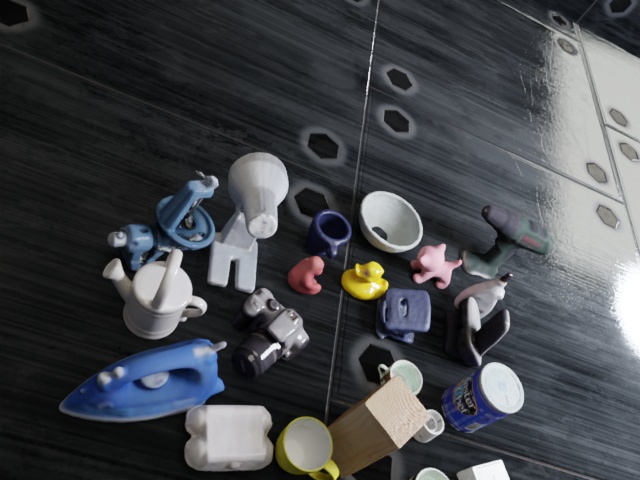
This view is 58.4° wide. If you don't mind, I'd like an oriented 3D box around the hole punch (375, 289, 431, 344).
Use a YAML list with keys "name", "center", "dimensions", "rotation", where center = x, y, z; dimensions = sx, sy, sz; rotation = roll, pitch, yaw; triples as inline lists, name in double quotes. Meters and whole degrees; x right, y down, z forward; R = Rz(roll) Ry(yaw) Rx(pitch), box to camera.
- name: "hole punch"
  center: [0.179, 0.160, 1.240]
  dimensions: [0.101, 0.091, 0.108]
  rotation: [18, 51, -16]

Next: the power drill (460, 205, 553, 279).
- name: "power drill"
  center: [0.444, 0.009, 1.413]
  dimensions: [0.230, 0.208, 0.075]
  rotation: [14, 52, -19]

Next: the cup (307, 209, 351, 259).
- name: "cup"
  center: [0.012, 0.004, 1.257]
  dimensions: [0.092, 0.095, 0.117]
  rotation: [11, 53, -21]

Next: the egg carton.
- name: "egg carton"
  center: [-0.151, 0.330, 0.955]
  dimensions: [0.151, 0.069, 0.107]
  rotation: [7, 55, -24]

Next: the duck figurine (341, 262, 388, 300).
- name: "duck figurine"
  center: [0.109, 0.082, 1.261]
  dimensions: [0.105, 0.086, 0.077]
  rotation: [19, 51, -16]

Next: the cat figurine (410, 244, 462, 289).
- name: "cat figurine"
  center: [0.272, 0.054, 1.348]
  dimensions: [0.128, 0.117, 0.067]
  rotation: [12, 53, -21]

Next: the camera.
- name: "camera"
  center: [-0.107, 0.177, 1.066]
  dimensions: [0.143, 0.100, 0.137]
  rotation: [44, 49, 6]

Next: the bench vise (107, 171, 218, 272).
- name: "bench vise"
  center: [-0.268, -0.027, 1.044]
  dimensions: [0.121, 0.219, 0.208]
  rotation: [45, 49, 7]

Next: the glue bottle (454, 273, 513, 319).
- name: "glue bottle"
  center: [0.388, 0.122, 1.325]
  dimensions: [0.078, 0.173, 0.037]
  rotation: [32, 48, -4]

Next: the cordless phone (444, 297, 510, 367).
- name: "cordless phone"
  center: [0.360, 0.182, 1.260]
  dimensions: [0.094, 0.185, 0.147]
  rotation: [19, 50, -15]

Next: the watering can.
- name: "watering can"
  center: [-0.278, 0.086, 0.976]
  dimensions: [0.173, 0.194, 0.101]
  rotation: [3, 56, -26]

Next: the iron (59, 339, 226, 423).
- name: "iron"
  center: [-0.275, 0.217, 0.919]
  dimensions: [0.259, 0.141, 0.118]
  rotation: [-9, 62, -33]

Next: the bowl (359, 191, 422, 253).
- name: "bowl"
  center: [0.158, -0.031, 1.375]
  dimensions: [0.168, 0.074, 0.167]
  rotation: [15, 52, -19]

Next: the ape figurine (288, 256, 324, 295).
- name: "ape figurine"
  center: [-0.022, 0.067, 1.196]
  dimensions: [0.076, 0.092, 0.078]
  rotation: [16, 52, -18]

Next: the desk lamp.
- name: "desk lamp"
  center: [-0.137, -0.037, 1.127]
  dimensions: [0.118, 0.213, 0.203]
  rotation: [12, 53, -20]
